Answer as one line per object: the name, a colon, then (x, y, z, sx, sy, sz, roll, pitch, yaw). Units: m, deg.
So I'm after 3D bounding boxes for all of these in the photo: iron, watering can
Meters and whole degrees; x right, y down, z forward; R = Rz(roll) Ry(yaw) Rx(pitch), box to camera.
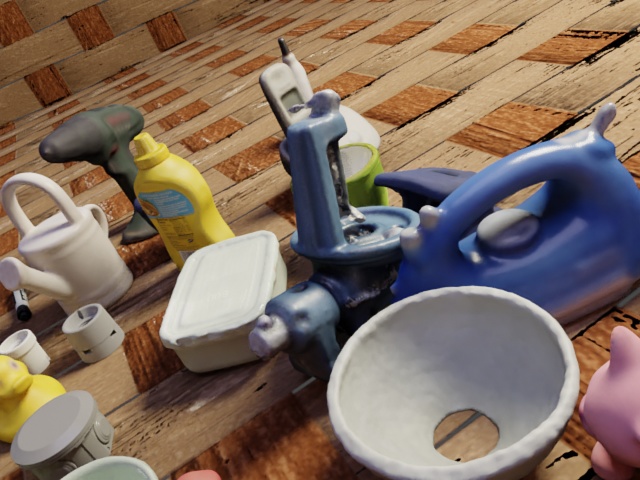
iron: (0.150, -0.004, 0.475, 0.258, 0.142, 0.118, -26, 31, -4)
watering can: (-0.335, 0.004, 0.738, 0.101, 0.194, 0.172, -21, 31, 3)

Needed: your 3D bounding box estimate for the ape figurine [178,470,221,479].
ape figurine: (-0.066, 0.186, 0.372, 0.076, 0.092, 0.077, -33, 32, -16)

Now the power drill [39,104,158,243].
power drill: (-0.311, -0.106, 0.878, 0.075, 0.209, 0.229, -14, 32, 15)

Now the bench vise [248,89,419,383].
bench vise: (0.015, 0.001, 0.481, 0.121, 0.220, 0.207, -6, 35, 27)

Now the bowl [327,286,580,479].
bowl: (0.093, 0.112, 0.398, 0.167, 0.075, 0.167, -17, 31, 11)

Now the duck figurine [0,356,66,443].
duck figurine: (-0.325, 0.157, 0.599, 0.104, 0.086, 0.078, -1, 37, 33)

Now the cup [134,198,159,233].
cup: (-0.197, -0.041, 0.813, 0.091, 0.095, 0.117, -15, 32, 14)

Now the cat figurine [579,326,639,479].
cat figurine: (0.192, 0.087, 0.328, 0.067, 0.118, 0.128, 9, 43, 42)

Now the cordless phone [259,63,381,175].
cordless phone: (-0.003, -0.170, 0.794, 0.093, 0.185, 0.148, 8, 42, 41)

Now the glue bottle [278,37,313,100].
glue bottle: (-0.034, -0.256, 0.961, 0.037, 0.173, 0.078, -19, 31, 7)

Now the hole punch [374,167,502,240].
hole punch: (0.126, -0.050, 0.613, 0.101, 0.091, 0.108, -38, 34, -24)
